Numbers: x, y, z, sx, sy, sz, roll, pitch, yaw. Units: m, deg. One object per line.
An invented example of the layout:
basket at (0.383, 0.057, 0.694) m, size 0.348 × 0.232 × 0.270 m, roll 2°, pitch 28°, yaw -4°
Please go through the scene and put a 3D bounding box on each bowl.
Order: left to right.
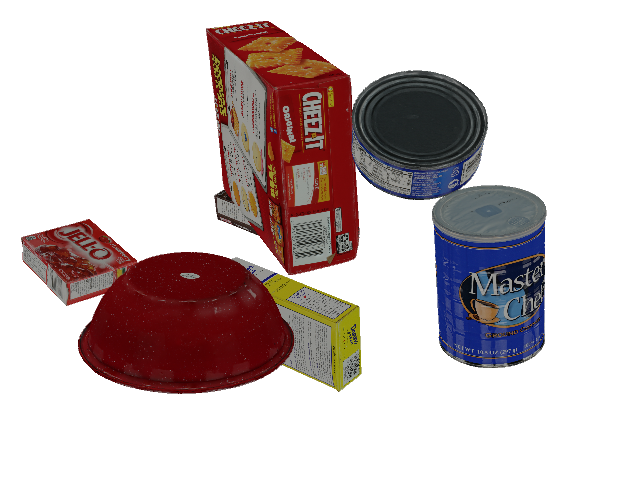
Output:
bowl at (-0.098, 0.051, 0.793) m, size 0.162 × 0.055 × 0.162 m, roll 2°, pitch 22°, yaw -1°

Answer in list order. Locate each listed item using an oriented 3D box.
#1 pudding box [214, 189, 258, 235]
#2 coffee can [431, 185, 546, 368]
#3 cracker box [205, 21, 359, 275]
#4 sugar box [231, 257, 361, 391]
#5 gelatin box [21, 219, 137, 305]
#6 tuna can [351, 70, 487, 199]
pudding box at (-0.061, -0.050, 1.319) m, size 0.090 × 0.039 × 0.113 m, roll 20°, pitch 40°, yaw 31°
coffee can at (0.159, 0.033, 0.998) m, size 0.103 × 0.140 × 0.103 m, roll -5°, pitch 28°, yaw 2°
cracker box at (-0.035, -0.090, 0.939) m, size 0.072 × 0.164 × 0.214 m, roll -11°, pitch 26°, yaw -16°
sugar box at (-0.037, 0.088, 1.158) m, size 0.176 × 0.093 × 0.048 m, roll 23°, pitch 39°, yaw 35°
gelatin box at (-0.224, 0.018, 0.989) m, size 0.073 × 0.030 × 0.089 m, roll -18°, pitch 40°, yaw -36°
tuna can at (0.062, -0.067, 0.683) m, size 0.086 × 0.086 × 0.034 m, roll 0°, pitch -38°, yaw -1°
